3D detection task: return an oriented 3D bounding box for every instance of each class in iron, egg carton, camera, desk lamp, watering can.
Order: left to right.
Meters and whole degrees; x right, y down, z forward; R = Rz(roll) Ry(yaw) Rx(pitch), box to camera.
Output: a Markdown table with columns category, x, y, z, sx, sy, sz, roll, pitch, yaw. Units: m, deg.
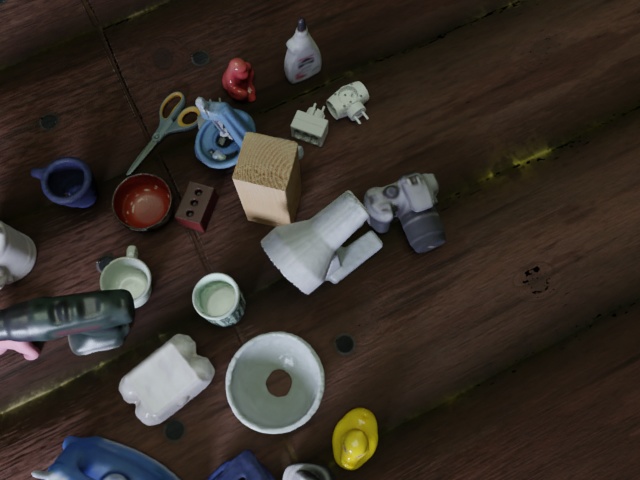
| category | x | y | z | sx | sy | sz | roll | pitch | yaw |
| --- | --- | --- | --- | --- | --- | --- | --- | --- | --- |
| watering can | -0.589 | 0.001 | 0.991 | 0.101 | 0.194 | 0.172 | -41 | 78 | -11 |
| iron | -0.317 | 0.397 | 0.903 | 0.258 | 0.141 | 0.119 | 16 | 74 | 5 |
| egg carton | -0.262 | 0.241 | 0.987 | 0.150 | 0.069 | 0.107 | -40 | 78 | -11 |
| desk lamp | 0.009 | 0.004 | 0.983 | 0.203 | 0.213 | 0.118 | -38 | 77 | -10 |
| camera | 0.166 | -0.046 | 1.057 | 0.143 | 0.101 | 0.137 | -19 | 75 | -5 |

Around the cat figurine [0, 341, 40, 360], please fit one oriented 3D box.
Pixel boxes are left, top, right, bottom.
| category | x | y | z | sx | sy | sz | roll | pitch | yaw |
| --- | --- | --- | --- | --- | --- | --- | --- | --- | --- |
| cat figurine | -0.559 | 0.165 | 0.982 | 0.127 | 0.118 | 0.067 | 4 | 74 | 1 |

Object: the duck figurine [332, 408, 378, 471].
| category | x | y | z | sx | sy | sz | roll | pitch | yaw |
| --- | --- | --- | --- | --- | --- | --- | --- | --- | --- |
| duck figurine | 0.060 | 0.332 | 0.953 | 0.077 | 0.086 | 0.105 | 22 | 75 | 6 |

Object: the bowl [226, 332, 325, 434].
| category | x | y | z | sx | sy | sz | roll | pitch | yaw |
| --- | --- | --- | --- | --- | --- | --- | --- | --- | --- |
| bowl | -0.074 | 0.246 | 0.984 | 0.167 | 0.075 | 0.167 | 0 | 74 | 0 |

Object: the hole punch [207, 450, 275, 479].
| category | x | y | z | sx | sy | sz | roll | pitch | yaw |
| --- | --- | --- | --- | --- | --- | --- | --- | --- | --- |
| hole punch | -0.132 | 0.407 | 0.928 | 0.109 | 0.091 | 0.101 | -41 | 78 | -11 |

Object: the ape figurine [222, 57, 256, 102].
| category | x | y | z | sx | sy | sz | roll | pitch | yaw |
| --- | --- | --- | --- | --- | --- | --- | --- | --- | --- |
| ape figurine | -0.161 | -0.327 | 1.142 | 0.076 | 0.092 | 0.078 | 27 | 75 | 8 |

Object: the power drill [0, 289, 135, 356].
| category | x | y | z | sx | sy | sz | roll | pitch | yaw |
| --- | --- | --- | --- | --- | --- | --- | --- | --- | --- |
| power drill | -0.409 | 0.139 | 0.944 | 0.229 | 0.208 | 0.075 | -13 | 74 | -4 |

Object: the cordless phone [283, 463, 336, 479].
| category | x | y | z | sx | sy | sz | roll | pitch | yaw |
| --- | --- | --- | --- | --- | --- | --- | --- | --- | --- |
| cordless phone | -0.016 | 0.423 | 0.875 | 0.094 | 0.185 | 0.147 | -4 | 74 | -1 |

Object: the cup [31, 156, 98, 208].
| category | x | y | z | sx | sy | sz | roll | pitch | yaw |
| --- | --- | --- | --- | --- | --- | --- | --- | --- | --- |
| cup | -0.470 | -0.100 | 1.072 | 0.117 | 0.095 | 0.092 | 13 | 74 | 4 |

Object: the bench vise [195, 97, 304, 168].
| category | x | y | z | sx | sy | sz | roll | pitch | yaw |
| --- | --- | --- | --- | --- | --- | --- | --- | --- | --- |
| bench vise | -0.137 | -0.196 | 1.037 | 0.207 | 0.220 | 0.121 | -7 | 74 | -2 |

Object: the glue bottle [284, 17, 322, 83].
| category | x | y | z | sx | sy | sz | roll | pitch | yaw |
| --- | --- | --- | --- | --- | --- | --- | --- | --- | --- |
| glue bottle | -0.035 | -0.374 | 1.114 | 0.078 | 0.173 | 0.037 | -31 | 76 | -8 |
